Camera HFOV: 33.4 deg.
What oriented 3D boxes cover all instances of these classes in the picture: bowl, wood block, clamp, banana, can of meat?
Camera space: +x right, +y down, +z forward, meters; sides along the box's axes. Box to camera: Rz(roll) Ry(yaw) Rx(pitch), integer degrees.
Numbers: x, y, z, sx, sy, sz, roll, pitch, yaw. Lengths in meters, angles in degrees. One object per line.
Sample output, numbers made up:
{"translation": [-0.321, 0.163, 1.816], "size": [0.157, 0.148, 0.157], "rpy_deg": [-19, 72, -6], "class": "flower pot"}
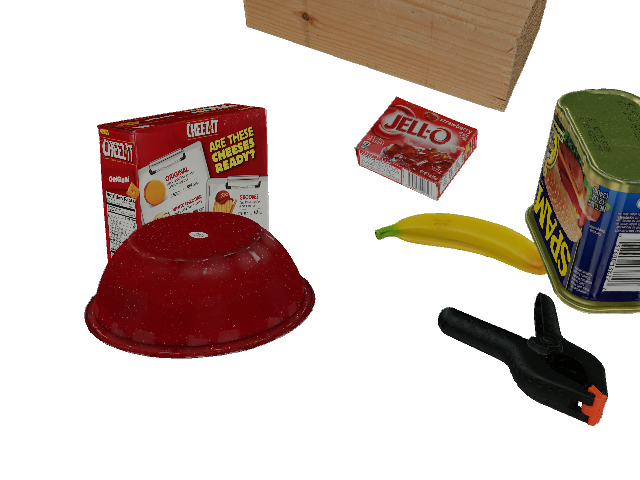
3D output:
{"translation": [-0.085, 0.021, 0.740], "size": [0.162, 0.055, 0.162], "rpy_deg": [-2, 22, 1], "class": "bowl"}
{"translation": [0.054, -0.182, 0.772], "size": [0.206, 0.090, 0.091], "rpy_deg": [21, -25, 12], "class": "wood block"}
{"translation": [0.197, 0.096, 0.931], "size": [0.120, 0.039, 0.172], "rpy_deg": [-18, 39, -28], "class": "clamp"}
{"translation": [0.161, 0.002, 1.154], "size": [0.198, 0.037, 0.069], "rpy_deg": [10, 38, 28], "class": "banana"}
{"translation": [0.155, -0.024, 0.587], "size": [0.057, 0.084, 0.102], "rpy_deg": [0, 37, -6], "class": "can of meat"}

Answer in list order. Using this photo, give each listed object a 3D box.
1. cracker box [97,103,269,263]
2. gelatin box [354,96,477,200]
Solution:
{"translation": [-0.131, -0.019, 1.056], "size": [0.072, 0.214, 0.163], "rpy_deg": [13, 21, 43], "class": "cracker box"}
{"translation": [0.088, -0.086, 0.980], "size": [0.089, 0.073, 0.030], "rpy_deg": [27, -28, 23], "class": "gelatin box"}
